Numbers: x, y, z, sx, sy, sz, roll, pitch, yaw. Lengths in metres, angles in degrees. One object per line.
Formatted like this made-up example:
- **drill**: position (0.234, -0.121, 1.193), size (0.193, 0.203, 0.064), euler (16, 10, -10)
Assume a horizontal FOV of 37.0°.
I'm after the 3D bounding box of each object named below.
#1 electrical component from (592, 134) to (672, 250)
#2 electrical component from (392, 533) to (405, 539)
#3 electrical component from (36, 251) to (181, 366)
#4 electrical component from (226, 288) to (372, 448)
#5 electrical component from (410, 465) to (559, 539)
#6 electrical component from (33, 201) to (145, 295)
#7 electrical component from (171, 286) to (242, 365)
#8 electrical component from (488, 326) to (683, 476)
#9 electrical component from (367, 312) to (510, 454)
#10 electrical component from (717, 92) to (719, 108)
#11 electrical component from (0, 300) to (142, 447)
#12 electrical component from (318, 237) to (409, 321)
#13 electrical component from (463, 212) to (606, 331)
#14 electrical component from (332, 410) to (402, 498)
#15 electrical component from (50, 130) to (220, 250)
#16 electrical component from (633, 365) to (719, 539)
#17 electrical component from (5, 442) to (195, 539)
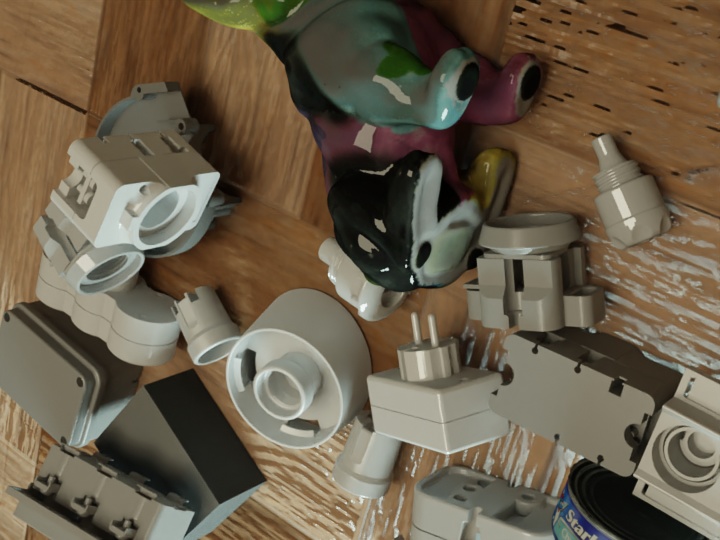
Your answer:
- **electrical component**: position (0.142, -0.044, 0.580), size (0.035, 0.035, 0.061), euler (-27, 81, 37)
- **electrical component**: position (0.033, 0.209, 0.709), size (0.055, 0.048, 0.066), euler (-35, 79, 28)
- **electrical component**: position (-0.190, 0.009, 0.824), size (0.138, 0.052, 0.073), euler (30, 116, 28)
- **electrical component**: position (-0.041, 0.069, 0.736), size (0.099, 0.064, 0.099), euler (11, 116, 24)
- **electrical component**: position (0.080, 0.166, 0.659), size (0.095, 0.054, 0.059), euler (13, 108, 34)
- **electrical component**: position (-0.187, -0.020, 0.752), size (0.078, 0.058, 0.057), euler (-44, 71, 35)
- **electrical component**: position (-0.112, 0.040, 0.783), size (0.040, 0.040, 0.046), euler (-42, 70, 35)
- **electrical component**: position (0.128, 0.067, 0.601), size (0.089, 0.056, 0.050), euler (24, 113, 30)
- **electrical component**: position (0.043, 0.063, 0.650), size (0.083, 0.047, 0.075), euler (2, 103, 61)
- **electrical component**: position (0.228, -0.102, 0.495), size (0.100, 0.048, 0.099), euler (29, 116, 28)
- **electrical component**: position (-0.241, 0.081, 0.875), size (0.113, 0.057, 0.078), euler (35, 118, 26)
- **electrical component**: position (0.000, 0.000, 0.689), size (0.062, 0.048, 0.048), euler (34, 118, 34)
- **electrical component**: position (0.097, -0.001, 0.609), size (0.078, 0.058, 0.057), euler (2, 104, 36)
- **electrical component**: position (0.007, 0.121, 0.713), size (0.040, 0.040, 0.046), euler (29, 110, 28)
- **electrical component**: position (-0.140, -0.051, 0.689), size (0.056, 0.089, 0.050), euler (43, 122, 21)
- **electrical component**: position (0.212, 0.107, 0.543), size (0.121, 0.063, 0.078), euler (29, 115, 28)
- **electrical component**: position (-0.183, 0.175, 0.777), size (0.121, 0.079, 0.063), euler (19, 81, 32)
